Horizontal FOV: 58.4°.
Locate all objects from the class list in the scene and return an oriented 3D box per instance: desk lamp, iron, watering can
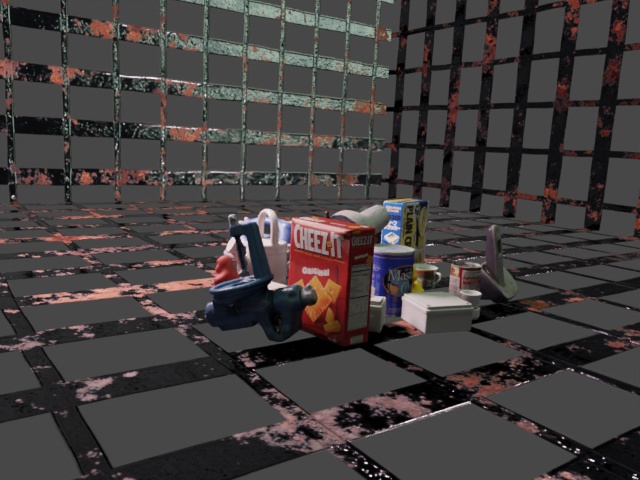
[{"bbox_3d":[0.102,0.026,1.366,0.117,0.213,0.204,10,12,36],"label":"desk lamp"},{"bbox_3d":[-0.174,-0.008,1.705,0.257,0.141,0.119,6,10,20],"label":"iron"},{"bbox_3d":[-0.134,0.023,1.371,0.100,0.194,0.173,10,12,38],"label":"watering can"}]

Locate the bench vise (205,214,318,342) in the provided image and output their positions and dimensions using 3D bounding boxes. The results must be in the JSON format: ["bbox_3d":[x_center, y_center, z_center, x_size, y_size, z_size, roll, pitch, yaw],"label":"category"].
[{"bbox_3d":[-0.105,0.065,1.048,0.207,0.220,0.121,3,10,0],"label":"bench vise"}]

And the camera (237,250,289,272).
[{"bbox_3d":[-0.153,0.039,1.553,0.143,0.101,0.136,1,10,-8],"label":"camera"}]

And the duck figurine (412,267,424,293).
[{"bbox_3d":[0.208,0.099,1.352,0.077,0.086,0.105,9,11,33],"label":"duck figurine"}]

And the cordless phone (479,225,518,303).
[{"bbox_3d":[0.436,0.052,1.399,0.093,0.185,0.148,8,11,27],"label":"cordless phone"}]

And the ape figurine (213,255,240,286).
[{"bbox_3d":[-0.218,0.080,1.316,0.076,0.092,0.078,7,10,23],"label":"ape figurine"}]

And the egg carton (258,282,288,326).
[{"bbox_3d":[-0.127,0.122,1.157,0.149,0.069,0.107,10,12,35],"label":"egg carton"}]

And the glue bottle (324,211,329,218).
[{"bbox_3d":[0.015,0.006,1.586,0.037,0.173,0.078,-1,10,-22],"label":"glue bottle"}]

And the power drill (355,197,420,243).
[{"bbox_3d":[0.202,-0.024,1.714,0.230,0.208,0.075,-2,11,-29],"label":"power drill"}]
